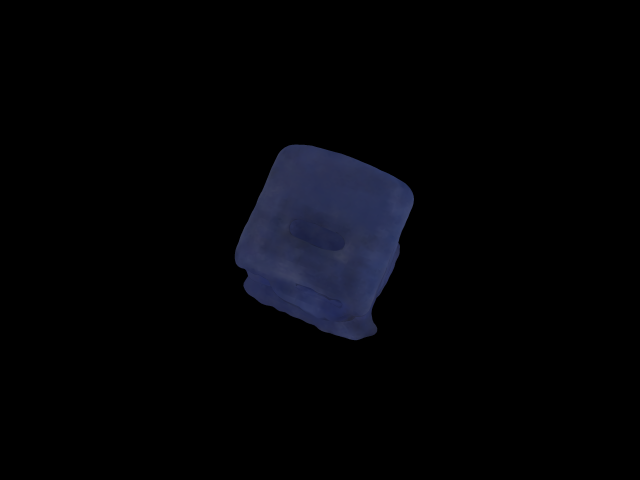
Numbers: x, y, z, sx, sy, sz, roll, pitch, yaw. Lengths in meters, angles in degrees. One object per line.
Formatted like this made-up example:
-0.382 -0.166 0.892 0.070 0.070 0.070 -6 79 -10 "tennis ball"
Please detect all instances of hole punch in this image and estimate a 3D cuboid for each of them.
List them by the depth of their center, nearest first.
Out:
0.004 0.001 0.400 0.108 0.091 0.101 21 58 14 "hole punch"
